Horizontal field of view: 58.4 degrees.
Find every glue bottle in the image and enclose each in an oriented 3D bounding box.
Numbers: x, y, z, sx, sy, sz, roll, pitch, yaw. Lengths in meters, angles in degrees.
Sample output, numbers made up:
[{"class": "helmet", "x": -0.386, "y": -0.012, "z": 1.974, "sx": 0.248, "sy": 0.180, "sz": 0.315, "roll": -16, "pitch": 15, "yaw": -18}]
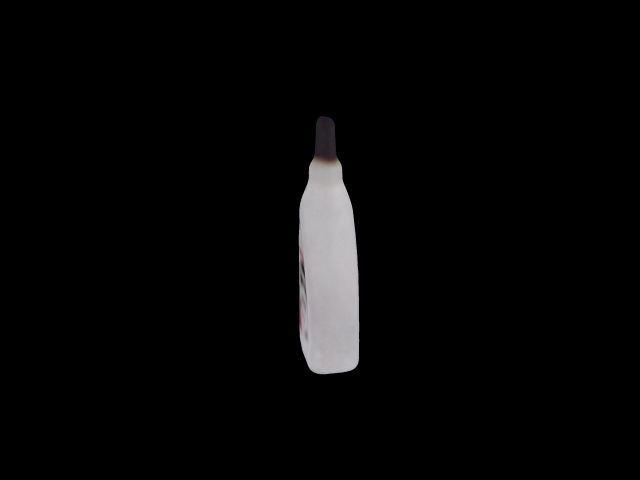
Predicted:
[{"class": "glue bottle", "x": 0.004, "y": 0.001, "z": 0.400, "sx": 0.037, "sy": 0.173, "sz": 0.078, "roll": -4, "pitch": 19, "yaw": -11}]
